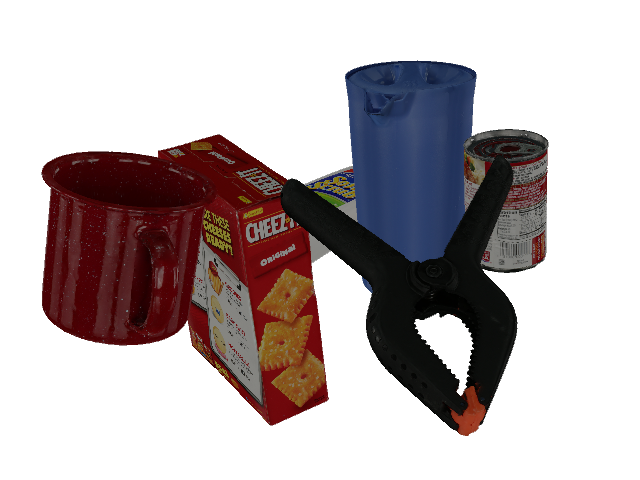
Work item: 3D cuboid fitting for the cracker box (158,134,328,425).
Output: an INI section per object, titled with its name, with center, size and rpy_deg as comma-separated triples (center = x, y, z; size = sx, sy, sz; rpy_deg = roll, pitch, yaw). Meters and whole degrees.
[cracker box]
center = -0.068, 0.031, 0.953
size = 0.072, 0.214, 0.164
rpy_deg = -20, 31, -25

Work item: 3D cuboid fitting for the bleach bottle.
[bleach bottle]
center = 0.029, -0.052, 1.341
size = 0.103, 0.068, 0.250
rpy_deg = 27, 43, 35

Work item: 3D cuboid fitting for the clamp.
[clamp]
center = 0.060, 0.027, 0.689
size = 0.164, 0.210, 0.036
rpy_deg = -3, -38, -3

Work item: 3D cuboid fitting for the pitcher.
[pitcher]
center = 0.101, -0.066, 1.132
size = 0.149, 0.243, 0.145
rpy_deg = -8, 23, -13

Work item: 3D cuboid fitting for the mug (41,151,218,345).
[mug]
center = -0.101, 0.009, 0.571
size = 0.093, 0.081, 0.117
rpy_deg = -2, 24, -31

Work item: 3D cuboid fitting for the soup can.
[soup can]
center = 0.154, -0.033, 0.882
size = 0.068, 0.102, 0.068
rpy_deg = -5, 25, 2
